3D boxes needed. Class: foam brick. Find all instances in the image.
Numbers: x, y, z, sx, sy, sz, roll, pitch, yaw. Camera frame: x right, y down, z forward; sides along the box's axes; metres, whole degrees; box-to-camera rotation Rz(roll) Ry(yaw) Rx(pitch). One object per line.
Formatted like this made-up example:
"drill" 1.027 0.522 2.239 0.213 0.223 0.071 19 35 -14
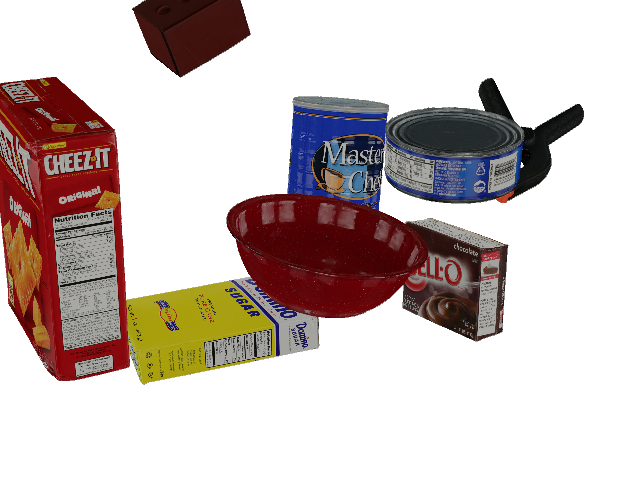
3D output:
"foam brick" -0.109 -0.187 0.911 0.078 0.051 0.053 -35 48 -17

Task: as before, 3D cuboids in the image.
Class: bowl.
"bowl" 0.001 0.017 0.849 0.162 0.055 0.162 9 22 -4

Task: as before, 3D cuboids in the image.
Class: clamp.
"clamp" 0.209 -0.114 1.168 0.120 0.039 0.171 21 49 17

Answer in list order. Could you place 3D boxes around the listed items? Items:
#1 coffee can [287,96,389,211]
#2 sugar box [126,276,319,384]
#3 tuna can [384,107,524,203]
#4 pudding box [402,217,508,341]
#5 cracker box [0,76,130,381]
"coffee can" 0.017 -0.080 1.146 0.103 0.140 0.103 4 12 -1
"sugar box" -0.098 0.080 1.029 0.176 0.048 0.093 -13 33 -15
"tuna can" 0.083 -0.054 0.666 0.086 0.034 0.086 0 25 0
"pudding box" 0.125 0.034 1.009 0.039 0.090 0.114 -12 20 -34
"cracker box" -0.224 -0.012 0.902 0.072 0.214 0.164 -12 28 -26
